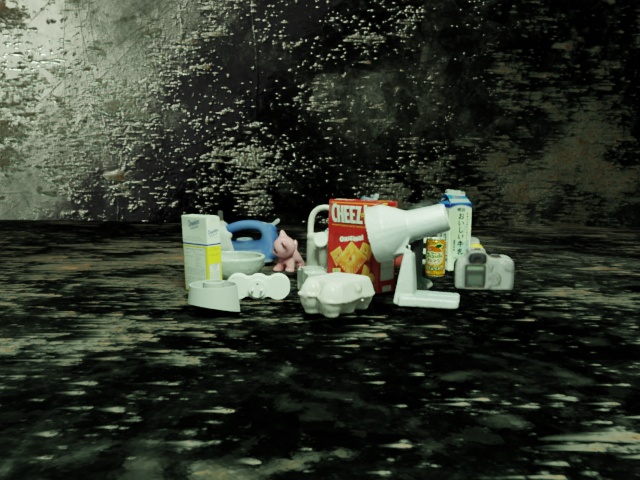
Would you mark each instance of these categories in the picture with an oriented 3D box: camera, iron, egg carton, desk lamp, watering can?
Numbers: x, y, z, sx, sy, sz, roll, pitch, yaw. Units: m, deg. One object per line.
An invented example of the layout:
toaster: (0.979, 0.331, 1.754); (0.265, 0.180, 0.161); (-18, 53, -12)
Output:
camera: (0.401, 0.066, 1.432); (0.143, 0.101, 0.137); (1, 6, 6)
iron: (-0.237, 0.003, 1.744); (0.258, 0.141, 0.119); (1, 6, 4)
egg carton: (0.035, 0.107, 1.133); (0.107, 0.069, 0.151); (6, 8, 38)
desk lamp: (0.193, 0.029, 1.204); (0.203, 0.213, 0.118); (2, 6, 13)
watering can: (0.016, 0.005, 1.502); (0.101, 0.194, 0.172); (-1, 6, -14)

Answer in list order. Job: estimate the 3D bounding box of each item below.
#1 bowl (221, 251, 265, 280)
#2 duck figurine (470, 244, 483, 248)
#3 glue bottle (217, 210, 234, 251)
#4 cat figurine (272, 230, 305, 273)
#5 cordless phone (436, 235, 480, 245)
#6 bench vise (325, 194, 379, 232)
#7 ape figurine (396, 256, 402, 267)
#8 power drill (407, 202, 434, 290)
bowl: (-0.217, 0.072, 1.400); (0.167, 0.075, 0.167); (1, 6, 0)
duck figurine: (0.447, 0.054, 1.628); (0.105, 0.086, 0.077); (-4, 8, -41)
glue bottle: (-0.267, 0.007, 1.545); (0.078, 0.173, 0.037); (-1, 7, -21)
cat figurine: (-0.092, 0.030, 1.619); (0.067, 0.118, 0.128); (3, 6, 22)
cordless phone: (0.439, -0.018, 1.841); (0.147, 0.185, 0.094); (3, 6, 17)
bench vise: (0.118, -0.038, 1.808); (0.207, 0.220, 0.121); (0, 6, -9)
ape figurine: (0.226, 0.034, 1.751); (0.076, 0.092, 0.078); (3, 7, 23)
power drill: (0.236, 0.013, 1.394); (0.075, 0.208, 0.230); (3, 6, 22)
